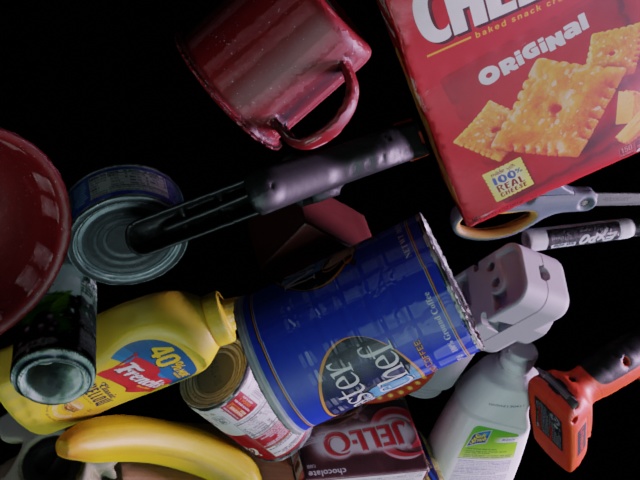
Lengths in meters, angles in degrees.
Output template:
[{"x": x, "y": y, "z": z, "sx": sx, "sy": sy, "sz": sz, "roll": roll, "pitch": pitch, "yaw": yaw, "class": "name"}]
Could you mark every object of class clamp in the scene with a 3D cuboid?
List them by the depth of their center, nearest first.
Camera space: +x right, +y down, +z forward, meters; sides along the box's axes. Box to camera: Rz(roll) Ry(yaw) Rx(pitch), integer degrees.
[{"x": -0.016, "y": -0.038, "z": 0.688, "sx": 0.209, "sy": 0.036, "sz": 0.165, "roll": -23, "pitch": -175, "yaw": -43, "class": "clamp"}]

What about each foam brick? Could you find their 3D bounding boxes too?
[{"x": -0.005, "y": 0.001, "z": 0.771, "sx": 0.078, "sy": 0.051, "sz": 0.053, "roll": 27, "pitch": 121, "yaw": -37, "class": "foam brick"}]

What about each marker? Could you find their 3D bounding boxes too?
[{"x": 0.222, "y": -0.007, "z": 0.863, "sx": 0.121, "sy": 0.020, "sz": 0.020, "roll": -7, "pitch": 135, "yaw": -12, "class": "marker"}]

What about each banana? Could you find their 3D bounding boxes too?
[{"x": -0.119, "y": 0.168, "z": 0.840, "sx": 0.197, "sy": 0.070, "sz": 0.037, "roll": 22, "pitch": 98, "yaw": -29, "class": "banana"}]

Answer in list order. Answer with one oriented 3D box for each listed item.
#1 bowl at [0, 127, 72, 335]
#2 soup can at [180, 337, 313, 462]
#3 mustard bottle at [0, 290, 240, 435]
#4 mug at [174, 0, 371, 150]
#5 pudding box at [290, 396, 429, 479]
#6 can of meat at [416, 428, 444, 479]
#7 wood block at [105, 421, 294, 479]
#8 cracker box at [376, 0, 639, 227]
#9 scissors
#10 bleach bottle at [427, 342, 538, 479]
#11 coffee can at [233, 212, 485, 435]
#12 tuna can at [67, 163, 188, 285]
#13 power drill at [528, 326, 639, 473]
[{"x": -0.239, "y": -0.008, "z": 0.658, "sx": 0.161, "sy": 0.055, "sz": 0.162, "roll": -21, "pitch": 130, "yaw": -28, "class": "bowl"}, {"x": -0.058, "y": 0.129, "z": 0.867, "sx": 0.068, "sy": 0.068, "sz": 0.102, "roll": -31, "pitch": 134, "yaw": 12, "class": "soup can"}, {"x": -0.140, "y": 0.083, "z": 0.800, "sx": 0.191, "sy": 0.058, "sz": 0.096, "roll": -22, "pitch": 145, "yaw": 2, "class": "mustard bottle"}, {"x": -0.019, "y": -0.105, "z": 0.620, "sx": 0.081, "sy": 0.117, "sz": 0.093, "roll": -39, "pitch": 150, "yaw": 13, "class": "mug"}, {"x": 0.028, "y": 0.175, "z": 0.926, "sx": 0.113, "sy": 0.090, "sz": 0.039, "roll": -4, "pitch": 135, "yaw": -15, "class": "pudding box"}, {"x": 0.061, "y": 0.219, "z": 0.973, "sx": 0.083, "sy": 0.102, "sz": 0.057, "roll": 2, "pitch": 132, "yaw": -23, "class": "can of meat"}, {"x": -0.088, "y": 0.222, "z": 0.932, "sx": 0.205, "sy": 0.091, "sz": 0.090, "roll": 9, "pitch": 129, "yaw": -26, "class": "wood block"}, {"x": 0.134, "y": -0.125, "z": 0.678, "sx": 0.164, "sy": 0.072, "sz": 0.213, "roll": -24, "pitch": 135, "yaw": 4, "class": "cracker box"}, {"x": 0.197, "y": -0.044, "z": 0.819, "sx": 0.201, "sy": 0.016, "sz": 0.096, "roll": -12, "pitch": 136, "yaw": -7, "class": "scissors"}, {"x": 0.153, "y": 0.189, "z": 1.003, "sx": 0.102, "sy": 0.068, "sz": 0.251, "roll": 1, "pitch": 130, "yaw": -21, "class": "bleach bottle"}, {"x": 0.027, "y": 0.057, "z": 0.723, "sx": 0.140, "sy": 0.103, "sz": 0.102, "roll": -26, "pitch": 136, "yaw": 8, "class": "coffee can"}, {"x": -0.133, "y": -0.009, "z": 0.730, "sx": 0.086, "sy": 0.034, "sz": 0.086, "roll": -9, "pitch": 135, "yaw": -10, "class": "tuna can"}, {"x": 0.275, "y": 0.124, "z": 0.952, "sx": 0.187, "sy": 0.057, "sz": 0.184, "roll": -34, "pitch": 137, "yaw": -14, "class": "power drill"}]
